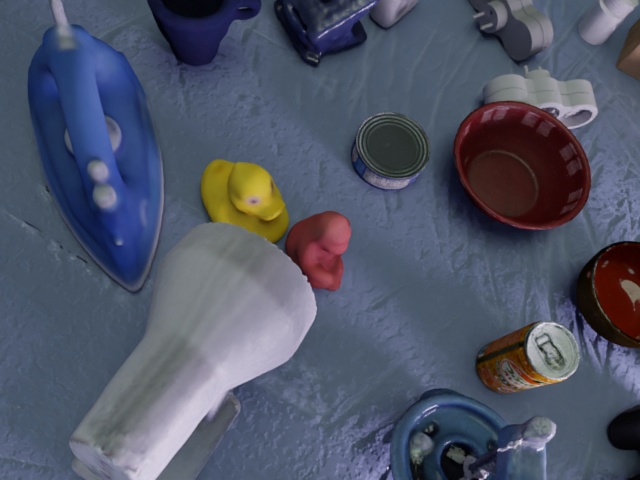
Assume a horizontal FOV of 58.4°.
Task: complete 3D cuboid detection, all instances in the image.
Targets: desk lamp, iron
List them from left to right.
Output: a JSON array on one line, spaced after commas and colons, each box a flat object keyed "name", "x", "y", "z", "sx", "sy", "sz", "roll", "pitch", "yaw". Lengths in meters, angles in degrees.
[{"name": "iron", "x": -0.209, "y": -0.089, "z": 0.534, "sx": 0.119, "sy": 0.141, "sz": 0.258, "roll": -16, "pitch": 72, "yaw": -15}, {"name": "desk lamp", "x": -0.103, "y": 0.110, "z": 0.436, "sx": 0.118, "sy": 0.213, "sz": 0.203, "roll": 31, "pitch": 67, "yaw": 3}]

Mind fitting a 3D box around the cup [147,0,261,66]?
[{"name": "cup", "x": -0.126, "y": -0.241, "z": 0.634, "sx": 0.118, "sy": 0.095, "sz": 0.091, "roll": -3, "pitch": 69, "yaw": -11}]

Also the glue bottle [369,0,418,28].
[{"name": "glue bottle", "x": 0.108, "y": -0.332, "z": 0.669, "sx": 0.037, "sy": 0.173, "sz": 0.078, "roll": 43, "pitch": 68, "yaw": 8}]

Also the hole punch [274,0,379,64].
[{"name": "hole punch", "x": 0.005, "y": -0.283, "z": 0.676, "sx": 0.101, "sy": 0.091, "sz": 0.108, "roll": -24, "pitch": 75, "yaw": -18}]

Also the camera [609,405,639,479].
[{"name": "camera", "x": 0.322, "y": 0.230, "z": 0.526, "sx": 0.137, "sy": 0.100, "sz": 0.143, "roll": -13, "pitch": 72, "yaw": -15}]

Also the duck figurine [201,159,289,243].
[{"name": "duck figurine", "x": -0.074, "y": -0.049, "z": 0.573, "sx": 0.104, "sy": 0.086, "sz": 0.078, "roll": 42, "pitch": 68, "yaw": 8}]

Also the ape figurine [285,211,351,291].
[{"name": "ape figurine", "x": 0.005, "y": 0.002, "z": 0.564, "sx": 0.076, "sy": 0.092, "sz": 0.078, "roll": 40, "pitch": 68, "yaw": 7}]

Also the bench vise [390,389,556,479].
[{"name": "bench vise", "x": 0.118, "y": 0.210, "z": 0.433, "sx": 0.121, "sy": 0.219, "sz": 0.207, "roll": 1, "pitch": 69, "yaw": -9}]
